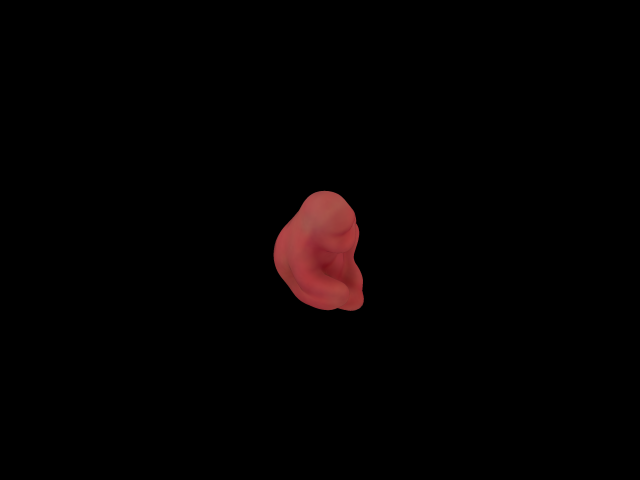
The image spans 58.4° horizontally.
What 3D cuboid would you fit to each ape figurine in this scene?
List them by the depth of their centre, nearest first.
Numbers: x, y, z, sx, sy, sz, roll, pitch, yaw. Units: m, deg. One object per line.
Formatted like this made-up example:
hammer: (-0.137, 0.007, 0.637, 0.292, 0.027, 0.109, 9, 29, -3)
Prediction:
ape figurine: (0.004, 0.001, 0.400, 0.076, 0.092, 0.078, 25, 63, 14)
